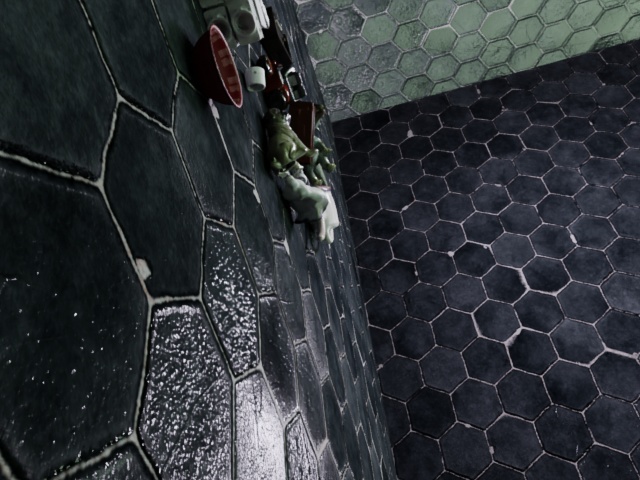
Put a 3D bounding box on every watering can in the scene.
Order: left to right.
[{"bbox_3d":[0.006,-0.094,1.859,0.348,0.104,0.225,-11,86,-83],"label":"watering can"}]

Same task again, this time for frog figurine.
[{"bbox_3d":[-0.051,-0.135,1.530,0.138,0.124,0.157,21,-37,58],"label":"frog figurine"}]
